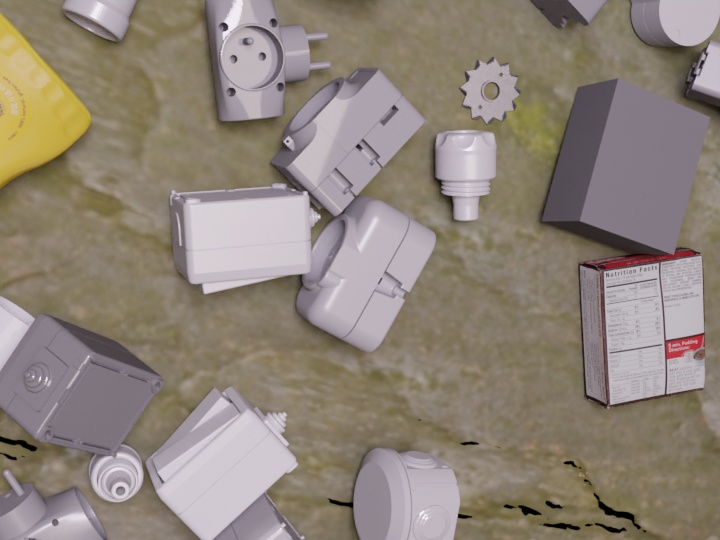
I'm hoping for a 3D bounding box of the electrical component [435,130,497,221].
[{"bbox_3d":[0.074,-0.066,0.756,0.043,0.043,0.062,-6,103,-18],"label":"electrical component"}]

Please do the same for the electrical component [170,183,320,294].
[{"bbox_3d":[-0.072,-0.022,0.705,0.096,0.062,0.061,-5,102,-18],"label":"electrical component"}]

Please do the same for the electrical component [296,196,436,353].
[{"bbox_3d":[0.000,0.000,0.737,0.059,0.054,0.095,29,90,-21],"label":"electrical component"}]

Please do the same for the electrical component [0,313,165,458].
[{"bbox_3d":[-0.181,0.069,0.667,0.061,0.061,0.096,-57,152,-2],"label":"electrical component"}]

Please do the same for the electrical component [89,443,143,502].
[{"bbox_3d":[-0.159,0.136,0.704,0.035,0.061,0.035,-2,96,-16],"label":"electrical component"}]

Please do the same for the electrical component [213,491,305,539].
[{"bbox_3d":[-0.067,0.198,0.728,0.061,0.096,0.061,-37,109,-8],"label":"electrical component"}]

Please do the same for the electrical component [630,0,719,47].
[{"bbox_3d":[0.217,-0.223,0.760,0.052,0.074,0.138,-33,109,-11],"label":"electrical component"}]

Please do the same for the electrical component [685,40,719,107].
[{"bbox_3d":[0.278,-0.139,0.797,0.064,0.081,0.042,20,93,8],"label":"electrical component"}]

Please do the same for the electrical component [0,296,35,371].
[{"bbox_3d":[-0.238,0.059,0.672,0.043,0.043,0.081,38,86,-21],"label":"electrical component"}]

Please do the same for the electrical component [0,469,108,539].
[{"bbox_3d":[-0.218,0.166,0.699,0.077,0.043,0.079,-31,109,-11],"label":"electrical component"}]

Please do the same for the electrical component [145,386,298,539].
[{"bbox_3d":[-0.092,0.123,0.724,0.096,0.062,0.061,-42,110,-8],"label":"electrical component"}]

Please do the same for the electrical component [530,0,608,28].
[{"bbox_3d":[0.136,-0.220,0.745,0.089,0.050,0.055,40,86,-21],"label":"electrical component"}]

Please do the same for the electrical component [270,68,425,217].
[{"bbox_3d":[-0.012,-0.089,0.719,0.089,0.050,0.056,-47,111,-5],"label":"electrical component"}]

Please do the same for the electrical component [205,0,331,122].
[{"bbox_3d":[-0.057,-0.139,0.697,0.079,0.044,0.077,-9,102,-18],"label":"electrical component"}]

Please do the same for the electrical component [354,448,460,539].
[{"bbox_3d":[0.031,0.167,0.766,0.051,0.080,0.080,5,98,-25],"label":"electrical component"}]

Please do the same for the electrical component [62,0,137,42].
[{"bbox_3d":[-0.155,-0.170,0.662,0.040,0.040,0.046,27,84,-21],"label":"electrical component"}]
